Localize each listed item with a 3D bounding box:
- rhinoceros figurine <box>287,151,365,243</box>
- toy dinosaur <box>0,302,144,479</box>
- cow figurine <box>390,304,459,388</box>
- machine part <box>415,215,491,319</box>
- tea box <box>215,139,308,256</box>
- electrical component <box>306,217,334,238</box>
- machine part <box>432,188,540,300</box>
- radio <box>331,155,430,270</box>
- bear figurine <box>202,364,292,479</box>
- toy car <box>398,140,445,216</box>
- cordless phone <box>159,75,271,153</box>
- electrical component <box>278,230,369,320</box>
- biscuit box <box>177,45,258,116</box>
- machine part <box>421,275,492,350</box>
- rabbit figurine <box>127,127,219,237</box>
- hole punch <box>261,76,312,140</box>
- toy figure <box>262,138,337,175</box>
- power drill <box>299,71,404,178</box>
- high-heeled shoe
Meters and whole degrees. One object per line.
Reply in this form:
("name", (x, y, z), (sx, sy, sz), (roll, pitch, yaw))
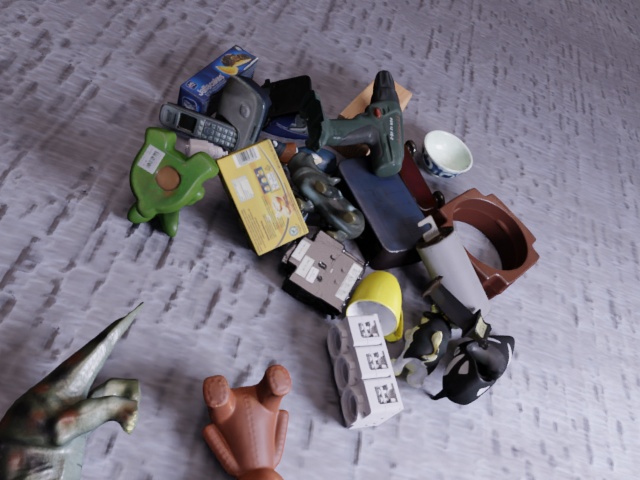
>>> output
("rhinoceros figurine", (0.010, -0.082, 0.971), (0.190, 0.073, 0.112), (49, 31, 10))
("toy dinosaur", (-0.311, 0.250, 0.614), (0.192, 0.131, 0.405), (8, 48, -20))
("cow figurine", (0.186, 0.161, 0.904), (0.068, 0.098, 0.167), (36, 44, 7))
("machine part", (0.240, 0.064, 0.966), (0.079, 0.079, 0.243), (-38, 106, -38))
("tea box", (-0.098, -0.071, 0.890), (0.098, 0.068, 0.169), (-23, 104, -12))
("electrical component", (-0.002, -0.003, 0.983), (0.063, 0.021, 0.094), (4, 59, -21))
("machine part", (0.319, 0.008, 1.080), (0.201, 0.087, 0.201), (-29, 71, -37))
("radio", (0.115, -0.057, 1.044), (0.131, 0.073, 0.230), (-13, 62, -30))
("bear figurine", (-0.085, 0.279, 0.684), (0.120, 0.131, 0.196), (-4, 53, -16))
("toy car", (0.188, -0.132, 1.140), (0.089, 0.053, 0.202), (-18, 66, -16))
("cordless phone", (-0.193, -0.241, 0.985), (0.184, 0.146, 0.089), (15, 42, -15))
("electrical component", (0.000, 0.052, 0.910), (0.134, 0.058, 0.115), (34, 61, 0))
("biscuit box", (-0.205, -0.318, 1.088), (0.059, 0.062, 0.203), (33, 50, 2))
("machine part", (0.234, 0.120, 0.908), (0.139, 0.039, 0.084), (43, 34, 3))
("rabbit figurine", (-0.235, -0.086, 0.869), (0.121, 0.170, 0.159), (22, 93, -6))
("hole punch", (-0.066, -0.267, 1.112), (0.116, 0.092, 0.142), (-6, 58, 8))
("toy figure", (-0.044, -0.163, 1.051), (0.154, 0.064, 0.058), (9, 69, -19))
("power drill", (0.067, -0.233, 1.029), (0.207, 0.086, 0.232), (1, 72, -31))
("high-heeled shoe", (0.281, 0.196, 0.891), (0.249, 0.145, 0.086), (-28, 72, -34))
